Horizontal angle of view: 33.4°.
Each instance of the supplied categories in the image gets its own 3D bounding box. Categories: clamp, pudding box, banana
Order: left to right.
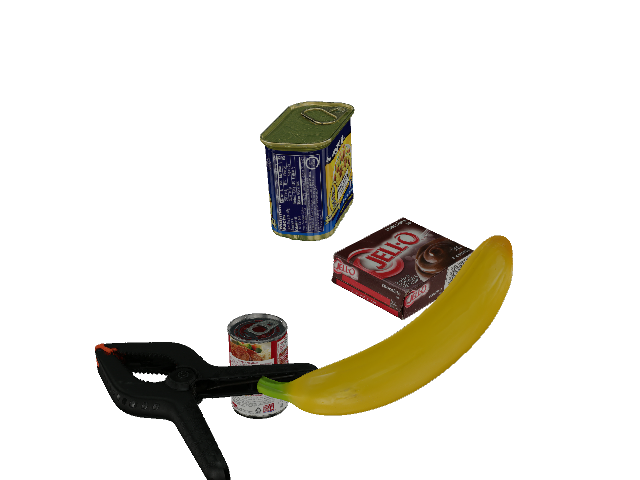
[{"bbox_3d":[-0.114,0.133,0.976,0.210,0.036,0.164,21,36,31],"label":"clamp"},{"bbox_3d":[0.080,0.025,1.036,0.090,0.039,0.113,28,35,32],"label":"pudding box"},{"bbox_3d":[0.058,0.059,0.674,0.197,0.037,0.070,-29,53,-17],"label":"banana"}]

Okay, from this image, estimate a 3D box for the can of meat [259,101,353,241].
[{"bbox_3d":[-0.008,-0.057,0.866,0.057,0.084,0.102,4,26,16],"label":"can of meat"}]

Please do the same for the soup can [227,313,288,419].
[{"bbox_3d":[-0.070,0.143,1.219,0.068,0.102,0.068,-1,23,0],"label":"soup can"}]
